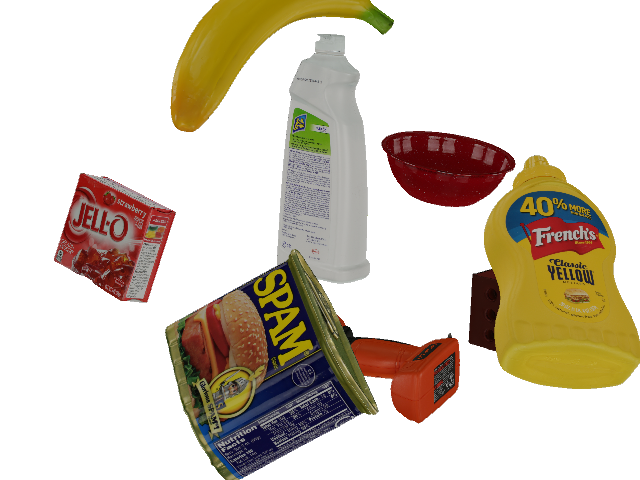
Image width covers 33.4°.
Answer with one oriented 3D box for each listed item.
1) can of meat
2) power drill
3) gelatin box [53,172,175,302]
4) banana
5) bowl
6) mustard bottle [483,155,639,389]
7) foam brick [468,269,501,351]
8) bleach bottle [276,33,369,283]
[{"bbox_3d":[-0.028,0.065,0.558,0.084,0.057,0.102,-29,39,4],"label":"can of meat"},{"bbox_3d":[0.024,0.121,1.010,0.188,0.057,0.184,9,20,30],"label":"power drill"},{"bbox_3d":[-0.157,-0.003,0.803,0.089,0.073,0.030,26,10,37],"label":"gelatin box"},{"bbox_3d":[-0.030,-0.135,0.671,0.197,0.069,0.037,-33,-4,-36],"label":"banana"},{"bbox_3d":[0.149,-0.082,1.285,0.162,0.055,0.162,6,23,-3],"label":"bowl"},{"bbox_3d":[0.169,0.013,0.777,0.096,0.191,0.058,6,-40,-8],"label":"mustard bottle"},{"bbox_3d":[0.190,0.072,1.103,0.053,0.078,0.051,14,19,43],"label":"foam brick"},{"bbox_3d":[0.009,-0.088,1.119,0.103,0.251,0.067,13,16,34],"label":"bleach bottle"}]
